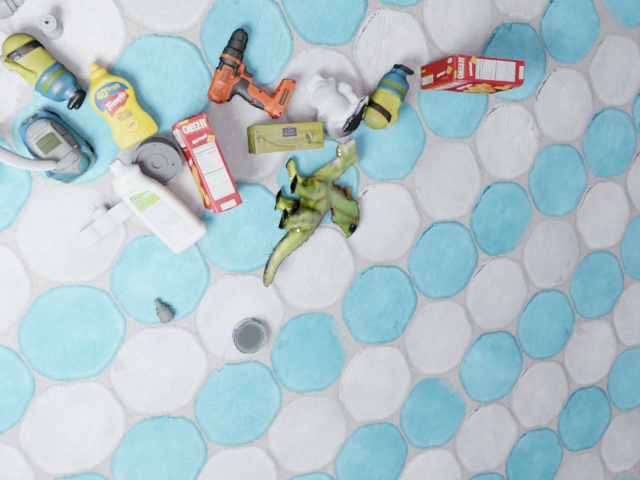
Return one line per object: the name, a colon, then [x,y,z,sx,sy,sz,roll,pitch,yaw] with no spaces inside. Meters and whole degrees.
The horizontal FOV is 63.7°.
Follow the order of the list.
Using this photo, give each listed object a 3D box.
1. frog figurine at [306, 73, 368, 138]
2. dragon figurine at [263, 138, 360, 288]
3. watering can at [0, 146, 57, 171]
frog figurine: [0.030,-0.337,1.293,0.160,0.122,0.137,33,96,16]
dragon figurine: [0.004,-0.066,1.303,0.242,0.123,0.409,14,93,-28]
watering can: [-0.720,-0.177,1.022,0.347,0.105,0.222,-19,104,1]
